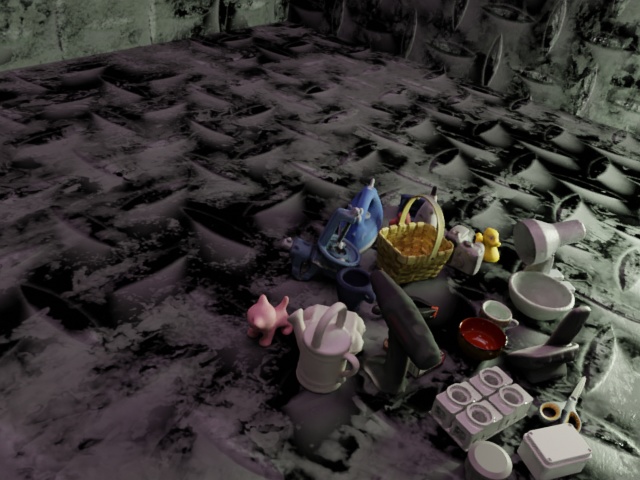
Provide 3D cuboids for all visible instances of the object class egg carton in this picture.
[{"bbox_3d":[0.024,0.203,1.274,0.150,0.069,0.107,12,33,2],"label":"egg carton"}]

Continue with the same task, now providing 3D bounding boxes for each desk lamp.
[{"bbox_3d":[0.612,0.038,1.549,0.203,0.213,0.117,-1,35,-16],"label":"desk lamp"}]

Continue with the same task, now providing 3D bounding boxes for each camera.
[{"bbox_3d":[0.411,0.011,1.638,0.142,0.101,0.137,28,38,26],"label":"camera"}]

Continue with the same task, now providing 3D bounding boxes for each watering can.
[{"bbox_3d":[0.005,0.204,1.153,0.172,0.194,0.101,17,34,10],"label":"watering can"}]

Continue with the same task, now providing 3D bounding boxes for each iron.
[{"bbox_3d":[0.119,-0.067,1.638,0.118,0.141,0.258,15,34,7],"label":"iron"}]

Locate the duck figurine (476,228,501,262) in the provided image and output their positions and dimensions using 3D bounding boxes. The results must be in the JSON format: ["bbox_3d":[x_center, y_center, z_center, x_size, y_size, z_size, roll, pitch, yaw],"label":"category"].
[{"bbox_3d":[0.492,0.004,1.684,0.078,0.086,0.104,-6,37,-23],"label":"duck figurine"}]

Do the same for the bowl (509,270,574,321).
[{"bbox_3d":[0.563,0.156,1.486,0.167,0.075,0.167,7,33,-5],"label":"bowl"}]

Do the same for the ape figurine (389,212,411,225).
[{"bbox_3d":[0.240,-0.044,1.682,0.076,0.092,0.077,5,34,-8],"label":"ape figurine"}]

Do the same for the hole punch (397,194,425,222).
[{"bbox_3d":[0.301,-0.114,1.803,0.108,0.091,0.101,16,34,9],"label":"hole punch"}]

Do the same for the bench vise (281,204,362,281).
[{"bbox_3d":[0.016,0.012,1.421,0.208,0.220,0.121,-1,35,-17],"label":"bench vise"}]

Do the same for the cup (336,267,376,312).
[{"bbox_3d":[0.086,0.134,1.371,0.092,0.095,0.117,-18,42,-35],"label":"cup"}]

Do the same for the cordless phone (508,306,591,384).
[{"bbox_3d":[0.516,0.220,1.276,0.148,0.185,0.094,-9,38,-26],"label":"cordless phone"}]

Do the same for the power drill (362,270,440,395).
[{"bbox_3d":[0.152,0.203,1.181,0.076,0.208,0.228,-10,38,-28],"label":"power drill"}]

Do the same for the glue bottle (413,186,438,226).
[{"bbox_3d":[0.320,-0.081,1.685,0.037,0.173,0.078,-11,39,-28],"label":"glue bottle"}]

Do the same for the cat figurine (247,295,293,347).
[{"bbox_3d":[-0.113,0.166,1.248,0.067,0.118,0.128,31,39,29],"label":"cat figurine"}]
